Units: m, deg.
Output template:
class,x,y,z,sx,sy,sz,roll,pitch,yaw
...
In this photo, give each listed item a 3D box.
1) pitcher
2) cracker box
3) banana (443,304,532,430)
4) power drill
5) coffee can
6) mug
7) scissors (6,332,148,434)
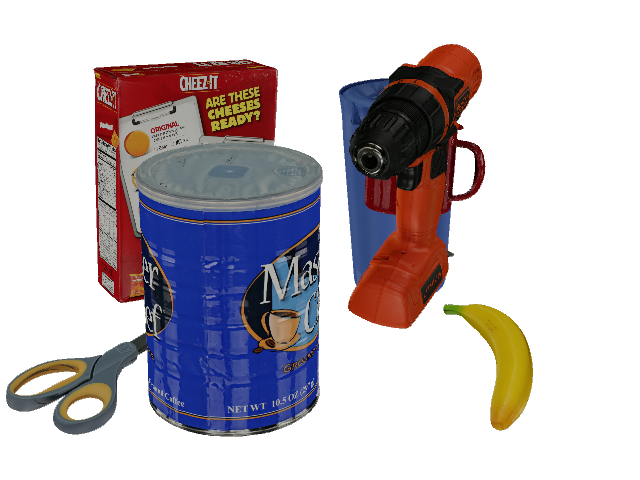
class,x,y,z,sx,sy,sz,roll,pitch,yaw
pitcher,0.097,-0.063,1.226,0.149,0.243,0.145,-5,22,-9
cracker box,-0.130,-0.060,1.021,0.163,0.214,0.072,-9,21,-32
banana,0.188,0.124,1.125,0.069,0.037,0.198,-24,33,5
power drill,0.063,-0.033,0.770,0.057,0.188,0.184,19,34,19
coffee can,-0.051,0.025,0.611,0.103,0.140,0.103,0,22,0
mug,0.094,-0.067,0.984,0.117,0.081,0.093,7,12,20
scissors,-0.160,0.108,0.893,0.201,0.016,0.096,-18,38,-34
